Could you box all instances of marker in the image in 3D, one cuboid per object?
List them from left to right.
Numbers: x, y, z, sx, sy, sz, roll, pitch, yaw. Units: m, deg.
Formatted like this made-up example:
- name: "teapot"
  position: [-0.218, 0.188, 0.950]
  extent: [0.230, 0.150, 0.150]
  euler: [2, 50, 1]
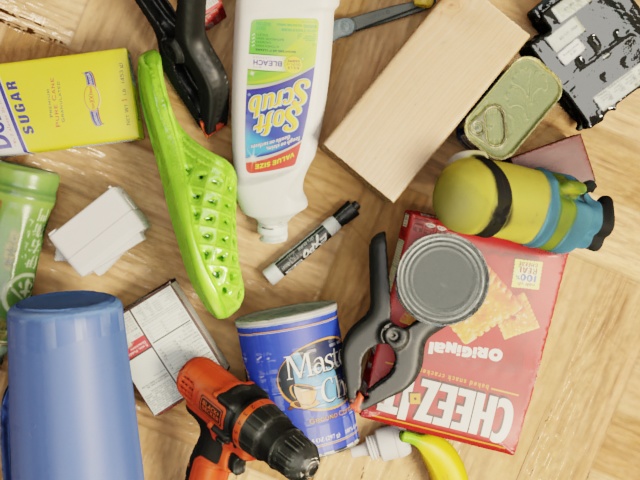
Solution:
- name: "marker"
  position: [-0.007, 0.001, 1.095]
  extent: [0.121, 0.020, 0.020]
  euler: [-40, 93, 0]

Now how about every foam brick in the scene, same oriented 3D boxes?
- name: "foam brick"
  position: [0.229, -0.070, 1.080]
  extent: [0.078, 0.053, 0.051]
  euler: [-19, 93, -2]

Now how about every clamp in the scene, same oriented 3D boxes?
- name: "clamp"
  position: [-0.127, -0.192, 1.022]
  extent: [0.036, 0.165, 0.210]
  euler: [-34, 120, -23]
- name: "clamp"
  position: [0.064, 0.080, 1.023]
  extent: [0.120, 0.039, 0.171]
  euler: [36, 87, 9]

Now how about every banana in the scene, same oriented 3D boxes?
- name: "banana"
  position: [0.125, 0.278, 1.096]
  extent: [0.069, 0.037, 0.198]
  euler: [-13, 99, -13]

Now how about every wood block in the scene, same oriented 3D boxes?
- name: "wood block"
  position: [0.099, -0.144, 1.056]
  extent: [0.091, 0.090, 0.206]
  euler: [39, 91, -2]

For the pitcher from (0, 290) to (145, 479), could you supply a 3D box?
- name: "pitcher"
  position: [-0.246, 0.175, 1.034]
  extent: [0.149, 0.145, 0.243]
  euler: [-4, 99, -8]

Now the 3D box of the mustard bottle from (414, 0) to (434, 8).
- name: "mustard bottle"
  position: [0.117, -0.329, 1.064]
  extent: [0.096, 0.058, 0.191]
  euler: [8, 92, -1]

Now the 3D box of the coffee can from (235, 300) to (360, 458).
- name: "coffee can"
  position: [-0.022, 0.138, 1.059]
  extent: [0.103, 0.103, 0.140]
  euler: [-10, 93, -1]

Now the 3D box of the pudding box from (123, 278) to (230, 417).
- name: "pudding box"
  position: [-0.158, 0.109, 1.088]
  extent: [0.090, 0.039, 0.113]
  euler: [-31, 95, 0]

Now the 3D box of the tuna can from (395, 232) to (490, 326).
- name: "tuna can"
  position: [0.112, 0.038, 0.991]
  extent: [0.086, 0.034, 0.086]
  euler: [0, 83, 0]

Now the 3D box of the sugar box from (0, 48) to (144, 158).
- name: "sugar box"
  position: [-0.272, -0.135, 1.071]
  extent: [0.176, 0.048, 0.093]
  euler: [-8, 93, -2]

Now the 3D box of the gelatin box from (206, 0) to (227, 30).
- name: "gelatin box"
  position: [-0.129, -0.255, 1.055]
  extent: [0.030, 0.073, 0.089]
  euler: [-33, 93, -1]

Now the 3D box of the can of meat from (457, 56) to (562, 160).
- name: "can of meat"
  position: [0.184, -0.128, 1.061]
  extent: [0.057, 0.084, 0.102]
  euler: [40, 91, -3]

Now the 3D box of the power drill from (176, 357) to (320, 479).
- name: "power drill"
  position: [-0.080, 0.227, 1.024]
  extent: [0.057, 0.185, 0.188]
  euler: [-8, 120, -42]

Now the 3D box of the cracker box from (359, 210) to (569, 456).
- name: "cracker box"
  position: [0.141, 0.091, 1.075]
  extent: [0.164, 0.072, 0.214]
  euler: [14, 92, -1]

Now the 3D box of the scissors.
- name: "scissors"
  position: [0.018, -0.197, 1.089]
  extent: [0.201, 0.016, 0.096]
  euler: [-1, 94, -1]

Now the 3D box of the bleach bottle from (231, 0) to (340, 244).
- name: "bleach bottle"
  position: [-0.036, -0.120, 1.051]
  extent: [0.102, 0.068, 0.251]
  euler: [1, 107, -1]
